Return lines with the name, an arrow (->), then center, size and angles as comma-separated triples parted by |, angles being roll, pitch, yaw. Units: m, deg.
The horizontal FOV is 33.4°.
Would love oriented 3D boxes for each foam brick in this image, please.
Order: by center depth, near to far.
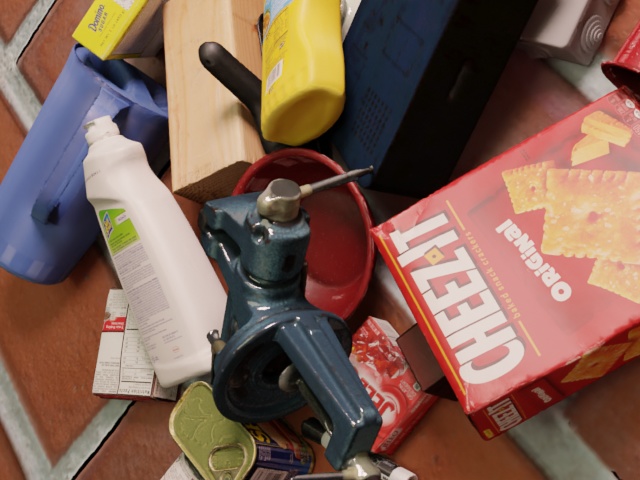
foam brick -> 0.108, 0.078, 0.814 | 0.078, 0.052, 0.051 | -40, 54, 21

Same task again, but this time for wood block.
wood block -> -0.085, -0.139, 1.020 | 0.090, 0.090, 0.206 | -22, 62, 33

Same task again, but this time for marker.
marker -> 0.029, 0.174, 0.870 | 0.121, 0.020, 0.020 | 22, 90, 42

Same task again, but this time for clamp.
clamp -> -0.043, -0.118, 0.948 | 0.039, 0.120, 0.171 | -22, 94, 42

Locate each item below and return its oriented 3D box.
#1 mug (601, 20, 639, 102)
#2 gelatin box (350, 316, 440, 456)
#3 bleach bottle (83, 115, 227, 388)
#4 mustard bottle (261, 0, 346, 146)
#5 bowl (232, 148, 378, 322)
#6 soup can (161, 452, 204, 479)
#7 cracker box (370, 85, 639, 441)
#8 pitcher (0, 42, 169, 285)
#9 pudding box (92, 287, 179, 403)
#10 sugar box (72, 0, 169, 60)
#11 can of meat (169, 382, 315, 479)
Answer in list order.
mug -> 0.267, -0.125, 0.738 | 0.117, 0.093, 0.081 | 33, 93, 10
gelatin box -> 0.048, 0.118, 0.865 | 0.073, 0.030, 0.089 | -52, 50, 14
bleach bottle -> -0.150, 0.004, 0.970 | 0.103, 0.067, 0.251 | -25, 87, 46
mustard bottle -> -0.016, -0.182, 0.903 | 0.096, 0.058, 0.191 | 136, 139, -55
bowl -> -0.006, 0.001, 0.915 | 0.162, 0.055, 0.162 | 4, 97, 37
soup can -> -0.120, 0.236, 0.940 | 0.102, 0.068, 0.069 | -51, 51, 14
cracker box -> 0.164, 0.012, 0.739 | 0.214, 0.072, 0.164 | -30, 57, 5
pitcher -> -0.257, -0.071, 1.108 | 0.145, 0.149, 0.243 | 47, 109, 33
pudding box -> -0.175, 0.102, 1.049 | 0.090, 0.039, 0.113 | -3, 75, 38
sugar box -> -0.184, -0.233, 1.087 | 0.048, 0.176, 0.093 | 37, 102, -3
can of meat -> -0.065, 0.172, 0.904 | 0.102, 0.083, 0.057 | 42, 103, 40
